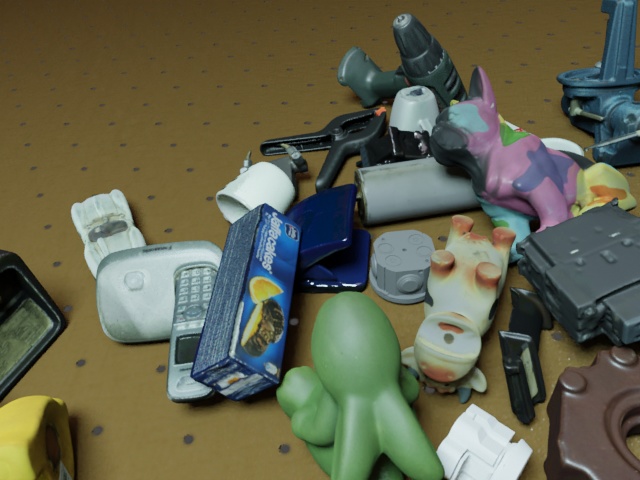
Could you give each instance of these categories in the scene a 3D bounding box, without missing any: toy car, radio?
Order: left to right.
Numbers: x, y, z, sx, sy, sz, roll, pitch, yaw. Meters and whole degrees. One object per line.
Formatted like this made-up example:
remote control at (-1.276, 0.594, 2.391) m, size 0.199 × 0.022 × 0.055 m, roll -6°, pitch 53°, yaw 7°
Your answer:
radio at (-0.371, 0.116, 0.520) m, size 0.073 × 0.130 × 0.230 m, roll 8°, pitch 43°, yaw 19°
toy car at (-0.276, -0.007, 0.706) m, size 0.073 × 0.056 × 0.202 m, roll -23°, pitch 44°, yaw -18°

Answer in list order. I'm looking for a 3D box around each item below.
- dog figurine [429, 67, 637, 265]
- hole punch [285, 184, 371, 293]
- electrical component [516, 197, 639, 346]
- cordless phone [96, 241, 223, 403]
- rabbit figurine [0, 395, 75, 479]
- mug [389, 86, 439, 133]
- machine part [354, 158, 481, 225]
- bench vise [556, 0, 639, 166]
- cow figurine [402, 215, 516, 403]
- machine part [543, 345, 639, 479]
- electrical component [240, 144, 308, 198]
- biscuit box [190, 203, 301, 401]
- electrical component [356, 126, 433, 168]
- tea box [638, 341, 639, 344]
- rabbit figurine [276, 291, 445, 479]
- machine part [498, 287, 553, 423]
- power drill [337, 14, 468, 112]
dog figurine at (0.234, -0.096, 0.627) m, size 0.191 × 0.108 × 0.219 m, roll -20°, pitch 78°, yaw -14°
hole punch at (-0.001, -0.002, 0.644) m, size 0.116 × 0.092 × 0.142 m, roll -2°, pitch 45°, yaw 10°
electrical component at (0.267, 0.032, 0.499) m, size 0.115 × 0.058 × 0.134 m, roll -26°, pitch 39°, yaw 1°
cordless phone at (-0.165, 0.092, 0.562) m, size 0.147 × 0.088 × 0.184 m, roll -7°, pitch 45°, yaw -1°
rabbit figurine at (-0.303, 0.188, 0.439) m, size 0.173 × 0.121 × 0.163 m, roll -19°, pitch 38°, yaw -14°
mug at (0.142, -0.164, 0.794) m, size 0.081 × 0.107 × 0.110 m, roll -11°, pitch 39°, yaw -3°
machine part at (0.134, -0.069, 0.709) m, size 0.243 × 0.079 × 0.079 m, roll -10°, pitch 41°, yaw -4°
bench vise at (0.411, -0.231, 0.752) m, size 0.129 × 0.240 × 0.224 m, roll -3°, pitch 25°, yaw 9°
cow figurine at (0.137, 0.069, 0.534) m, size 0.086 × 0.127 × 0.195 m, roll 13°, pitch 30°, yaw 20°
machine part at (0.272, 0.170, 0.434) m, size 0.179 × 0.056 × 0.179 m, roll -3°, pitch 42°, yaw 3°
electrical component at (-0.068, -0.095, 0.771) m, size 0.102 × 0.045 × 0.078 m, roll -9°, pitch 54°, yaw 14°
biscuit box at (-0.068, 0.053, 0.543) m, size 0.063 × 0.059 × 0.203 m, roll -32°, pitch 35°, yaw 33°
electrical component at (0.095, -0.114, 0.761) m, size 0.075 × 0.119 × 0.048 m, roll 0°, pitch 72°, yaw -33°
tea box at (0.364, 0.071, 0.525) m, size 0.098 × 0.068 × 0.170 m, roll -17°, pitch 41°, yaw -11°
rabbit figurine at (0.024, 0.125, 0.429) m, size 0.121 × 0.170 × 0.159 m, roll -11°, pitch 40°, yaw -5°
machine part at (0.197, 0.101, 0.516) m, size 0.039 × 0.084 × 0.139 m, roll -12°, pitch 25°, yaw 33°
power drill at (0.125, -0.270, 0.857) m, size 0.208 × 0.231 × 0.086 m, roll 12°, pitch 74°, yaw 47°
